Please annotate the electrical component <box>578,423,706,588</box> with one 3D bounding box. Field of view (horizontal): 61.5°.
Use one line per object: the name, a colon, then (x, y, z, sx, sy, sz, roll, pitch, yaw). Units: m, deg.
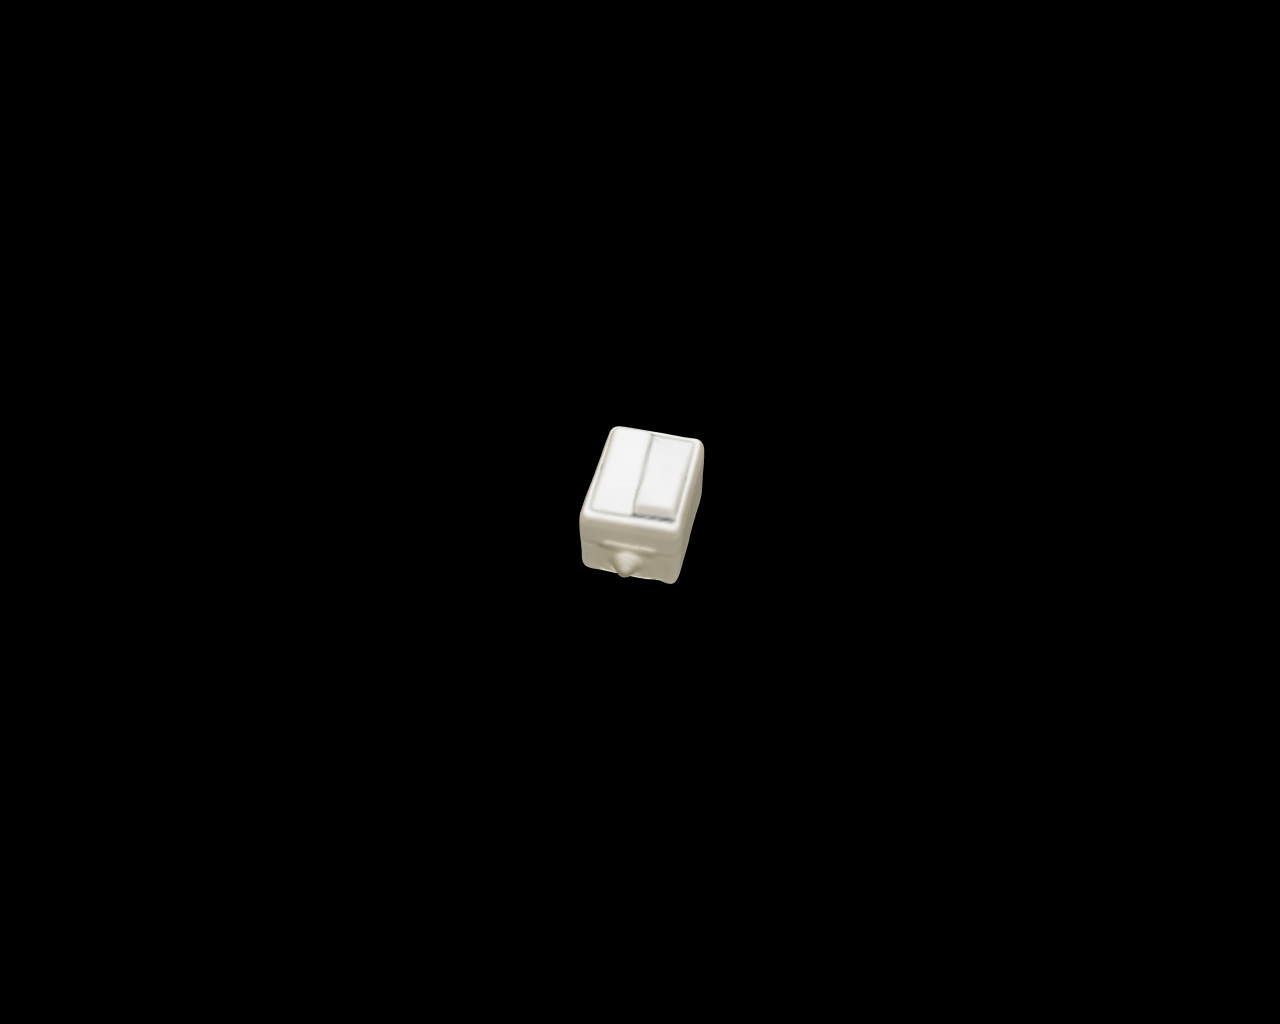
electrical component: (0.001, -0.003, 0.650, 0.062, 0.096, 0.061, 11, -39, 9)
